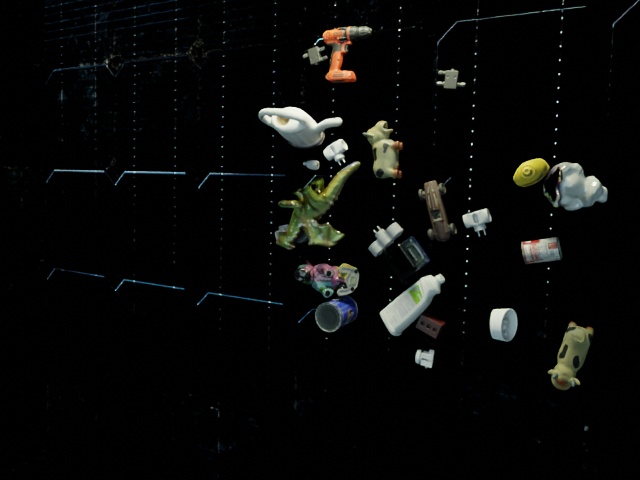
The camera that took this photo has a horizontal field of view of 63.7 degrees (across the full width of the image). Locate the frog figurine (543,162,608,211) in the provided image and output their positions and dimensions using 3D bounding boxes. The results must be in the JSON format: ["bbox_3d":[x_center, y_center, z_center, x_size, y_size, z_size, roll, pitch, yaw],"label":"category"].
[{"bbox_3d":[0.738,-0.154,1.485,0.159,0.122,0.138,0,85,-8],"label":"frog figurine"}]

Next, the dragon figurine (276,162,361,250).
[{"bbox_3d":[0.006,-0.094,1.861,0.408,0.123,0.242,-25,97,11],"label":"dragon figurine"}]

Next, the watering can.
[{"bbox_3d":[-0.050,-0.393,1.803,0.349,0.222,0.104,15,83,26],"label":"watering can"}]
